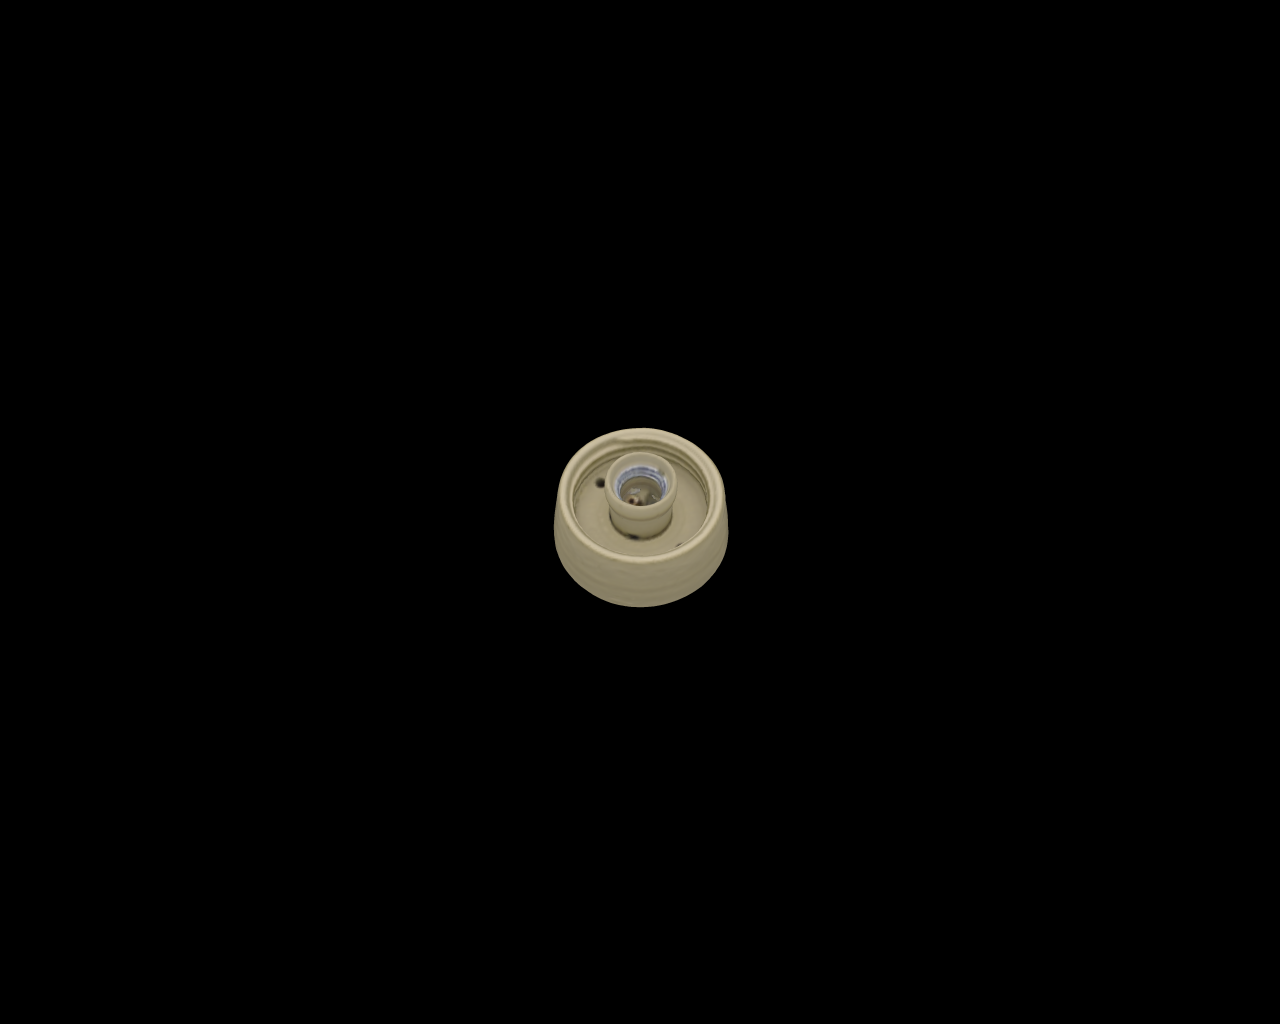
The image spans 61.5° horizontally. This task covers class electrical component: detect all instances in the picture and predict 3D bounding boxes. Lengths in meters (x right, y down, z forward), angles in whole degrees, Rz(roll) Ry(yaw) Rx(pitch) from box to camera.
[{"bbox_3d":[0.001,-0.003,0.650,0.108,0.108,0.060,0,-33,0],"label":"electrical component"}]
